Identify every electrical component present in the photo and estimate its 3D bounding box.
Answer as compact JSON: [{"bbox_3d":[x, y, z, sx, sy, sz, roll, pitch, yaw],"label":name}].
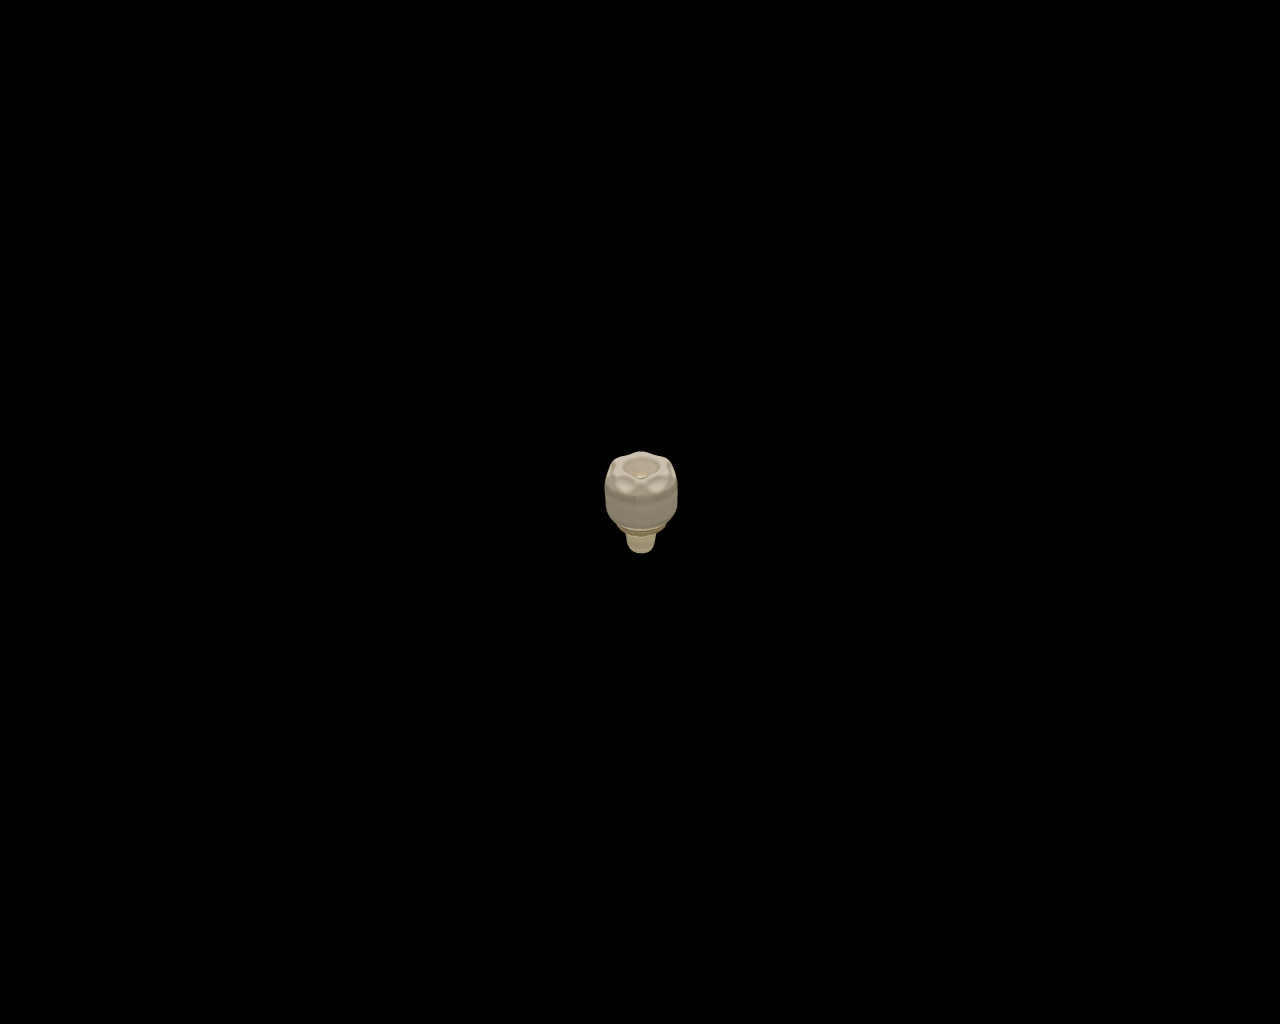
[{"bbox_3d":[0.001,-0.003,0.650,0.043,0.062,0.043,0,33,0],"label":"electrical component"}]
